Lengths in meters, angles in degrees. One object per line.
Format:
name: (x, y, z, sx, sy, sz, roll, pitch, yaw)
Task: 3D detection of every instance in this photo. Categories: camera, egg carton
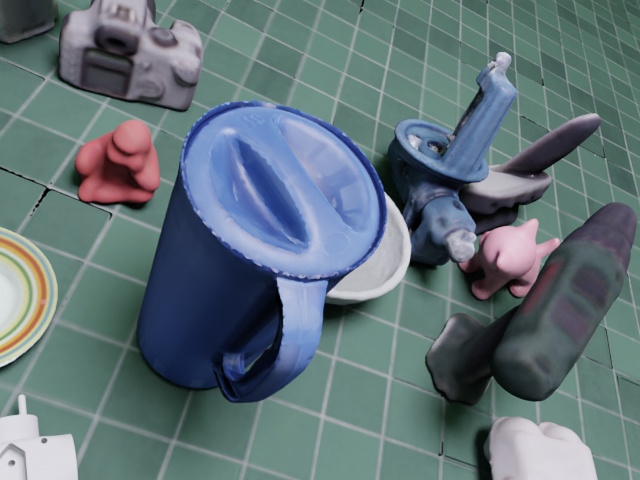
camera: (-0.200, -0.233, 0.628, 0.143, 0.100, 0.136, 10, 54, -23)
egg carton: (0.209, 0.245, 0.540, 0.107, 0.069, 0.150, 16, 52, -18)

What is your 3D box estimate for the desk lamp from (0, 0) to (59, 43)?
desk lamp: (-0.298, -0.295, 0.543, 0.203, 0.213, 0.118, 43, 49, 4)

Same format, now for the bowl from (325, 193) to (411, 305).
bowl: (0.005, 0.002, 0.594, 0.168, 0.074, 0.167, 14, 53, -19)

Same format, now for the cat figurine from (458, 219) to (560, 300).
cat figurine: (0.229, 0.018, 0.676, 0.128, 0.117, 0.067, -4, 60, -30)

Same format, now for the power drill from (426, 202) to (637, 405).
power drill: (0.203, 0.075, 0.563, 0.075, 0.208, 0.230, 41, 49, 3)

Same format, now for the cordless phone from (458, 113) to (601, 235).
cordless phone: (0.250, -0.096, 0.722, 0.148, 0.185, 0.094, -21, 70, -37)

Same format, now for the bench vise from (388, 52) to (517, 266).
bench vise: (0.162, -0.083, 0.642, 0.122, 0.219, 0.207, -6, 62, -31)

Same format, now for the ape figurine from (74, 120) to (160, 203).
ape figurine: (-0.182, -0.076, 0.535, 0.078, 0.092, 0.076, 36, 49, -1)
